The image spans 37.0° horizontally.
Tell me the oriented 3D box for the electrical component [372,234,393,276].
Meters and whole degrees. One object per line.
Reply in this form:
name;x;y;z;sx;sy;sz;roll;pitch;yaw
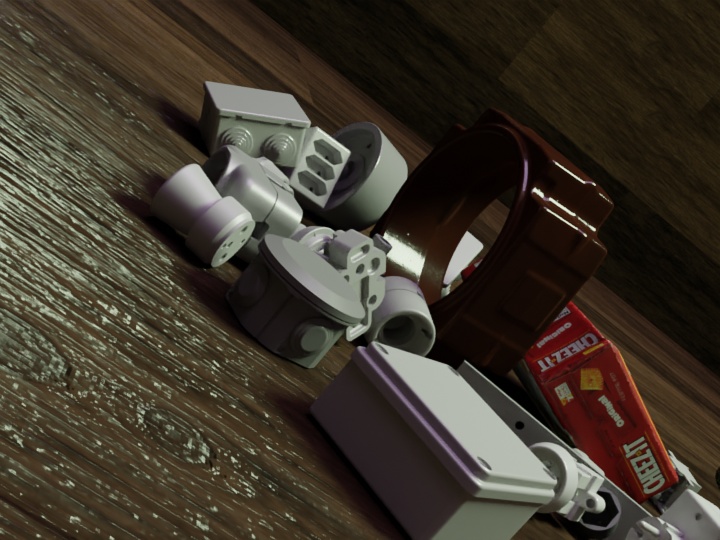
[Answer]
electrical component;0.000;0.000;0.852;0.048;0.062;0.048;38;11;-9

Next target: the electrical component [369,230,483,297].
electrical component;0.061;-0.019;1.069;0.100;0.048;0.100;41;42;6

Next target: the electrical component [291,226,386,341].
electrical component;-0.021;0.004;0.757;0.057;0.078;0.058;28;43;34

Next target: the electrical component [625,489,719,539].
electrical component;0.204;0.190;0.723;0.076;0.083;0.047;33;13;-31

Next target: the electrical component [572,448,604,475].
electrical component;0.180;0.170;0.844;0.061;0.035;0.035;42;11;1

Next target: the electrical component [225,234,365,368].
electrical component;-0.041;0.019;0.678;0.080;0.051;0.080;38;11;-9

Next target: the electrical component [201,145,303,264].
electrical component;-0.087;-0.049;0.773;0.059;0.053;0.095;34;10;-27

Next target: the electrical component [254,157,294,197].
electrical component;-0.075;-0.061;0.895;0.062;0.043;0.043;45;12;17

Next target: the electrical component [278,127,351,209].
electrical component;-0.059;-0.098;1.055;0.047;0.065;0.077;34;-16;-30

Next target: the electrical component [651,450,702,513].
electrical component;0.295;0.204;1.067;0.064;0.042;0.081;34;11;-8

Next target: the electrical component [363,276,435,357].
electrical component;0.027;0.040;0.810;0.055;0.055;0.047;34;16;-26

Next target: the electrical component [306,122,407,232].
electrical component;-0.002;-0.087;1.080;0.060;0.108;0.108;39;10;-36

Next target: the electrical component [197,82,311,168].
electrical component;-0.101;-0.135;1.004;0.100;0.048;0.099;6;24;-19

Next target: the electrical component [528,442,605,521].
electrical component;0.136;0.148;0.758;0.066;0.048;0.055;33;3;34

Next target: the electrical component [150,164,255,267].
electrical component;-0.102;-0.035;0.703;0.055;0.045;0.045;42;12;9

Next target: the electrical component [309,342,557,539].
electrical component;0.043;0.102;0.614;0.108;0.056;0.109;47;13;32

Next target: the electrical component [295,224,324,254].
electrical component;-0.041;-0.010;0.817;0.040;0.040;0.046;27;12;-47
